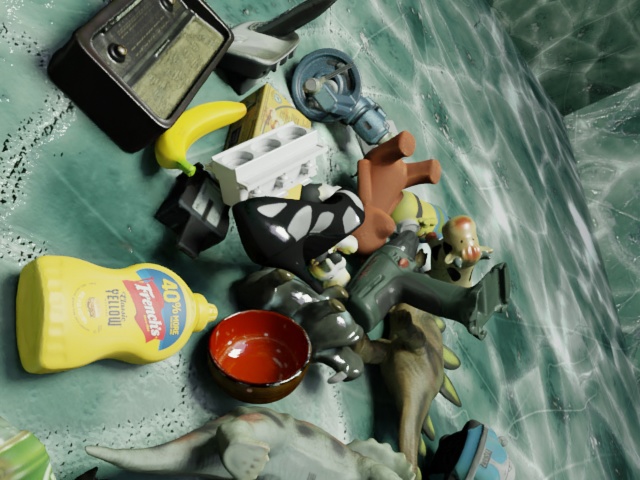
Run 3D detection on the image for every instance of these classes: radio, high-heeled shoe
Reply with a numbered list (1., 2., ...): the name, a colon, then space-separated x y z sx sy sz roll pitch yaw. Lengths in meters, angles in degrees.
1. radio: -0.201 -0.223 0.635 0.131 0.073 0.230 45 40 -27
2. high-heeled shoe: -0.024 -0.038 0.650 0.145 0.086 0.249 49 29 -19

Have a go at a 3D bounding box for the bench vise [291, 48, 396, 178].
1. bench vise: 0.031 -0.224 0.882 0.223 0.129 0.240 57 17 0

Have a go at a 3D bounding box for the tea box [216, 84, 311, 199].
1. tea box: -0.075 -0.120 0.744 0.098 0.068 0.170 38 43 -34

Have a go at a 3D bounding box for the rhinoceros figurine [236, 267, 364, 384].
1. rhinoceros figurine: -0.016 0.102 0.663 0.190 0.112 0.073 41 11 -12

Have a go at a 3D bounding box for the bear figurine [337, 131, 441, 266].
1. bear figurine: 0.101 -0.058 0.863 0.120 0.132 0.196 38 57 -34

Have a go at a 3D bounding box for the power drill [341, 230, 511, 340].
1. power drill: 0.150 0.054 0.744 0.232 0.208 0.085 -37 131 -42

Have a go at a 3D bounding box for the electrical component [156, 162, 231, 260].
1. electrical component: -0.143 -0.023 0.618 0.074 0.048 0.119 40 43 -32

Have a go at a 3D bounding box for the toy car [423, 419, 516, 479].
1. toy car: 0.225 0.338 0.780 0.103 0.161 0.109 31 58 7

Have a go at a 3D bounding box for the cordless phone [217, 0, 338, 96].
1. cordless phone: -0.055 -0.299 0.775 0.088 0.184 0.146 57 36 -21

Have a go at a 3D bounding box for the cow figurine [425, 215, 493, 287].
1. cow figurine: 0.241 0.037 0.957 0.127 0.085 0.194 -113 -167 -46

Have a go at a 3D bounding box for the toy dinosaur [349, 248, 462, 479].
1. toy dinosaur: 0.141 0.186 0.819 0.198 0.105 0.471 49 38 -24

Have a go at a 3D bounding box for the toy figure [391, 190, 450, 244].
1. toy figure: 0.188 -0.041 1.035 0.180 0.082 0.089 7 52 -45

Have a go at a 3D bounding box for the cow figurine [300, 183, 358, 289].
1. cow figurine: 0.000 -0.002 0.773 0.098 0.068 0.167 14 60 -49

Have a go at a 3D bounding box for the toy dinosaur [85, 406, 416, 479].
1. toy dinosaur: -0.032 0.235 0.548 0.404 0.192 0.131 34 80 -18

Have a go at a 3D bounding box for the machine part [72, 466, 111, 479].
1. machine part: -0.156 0.242 0.457 0.138 0.039 0.084 44 46 -31
